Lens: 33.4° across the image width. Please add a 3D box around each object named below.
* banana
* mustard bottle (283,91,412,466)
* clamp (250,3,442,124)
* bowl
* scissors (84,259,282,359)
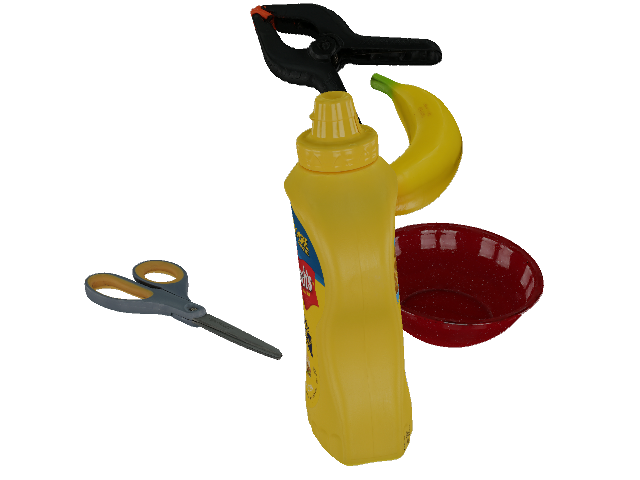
[{"bbox_3d":[0.065,-0.063,0.744,0.069,0.037,0.197,4,30,2],"label":"banana"},{"bbox_3d":[0.014,0.016,0.562,0.058,0.192,0.096,-7,25,-4],"label":"mustard bottle"},{"bbox_3d":[0.017,-0.164,0.930,0.120,0.172,0.039,-40,-22,-20],"label":"clamp"},{"bbox_3d":[0.116,0.047,0.964,0.162,0.055,0.162,3,33,-2],"label":"bowl"},{"bbox_3d":[-0.102,0.052,0.890,0.202,0.016,0.096,13,26,22],"label":"scissors"}]
